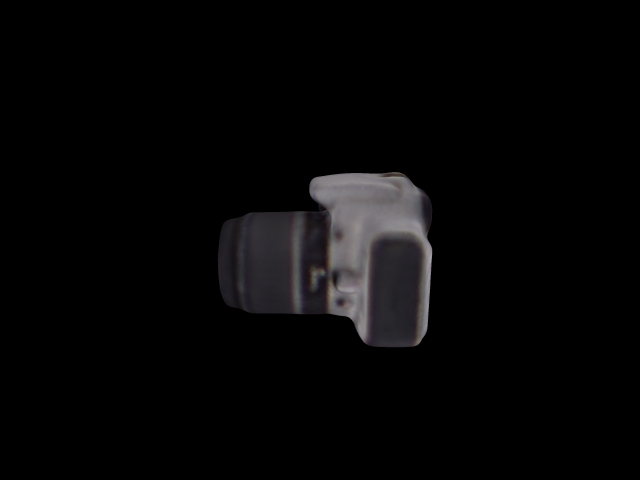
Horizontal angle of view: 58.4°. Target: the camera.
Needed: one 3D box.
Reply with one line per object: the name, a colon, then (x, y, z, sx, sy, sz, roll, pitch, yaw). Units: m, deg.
camera: (0.004, 0.001, 0.400, 0.137, 0.101, 0.143, 0, 15, 0)
